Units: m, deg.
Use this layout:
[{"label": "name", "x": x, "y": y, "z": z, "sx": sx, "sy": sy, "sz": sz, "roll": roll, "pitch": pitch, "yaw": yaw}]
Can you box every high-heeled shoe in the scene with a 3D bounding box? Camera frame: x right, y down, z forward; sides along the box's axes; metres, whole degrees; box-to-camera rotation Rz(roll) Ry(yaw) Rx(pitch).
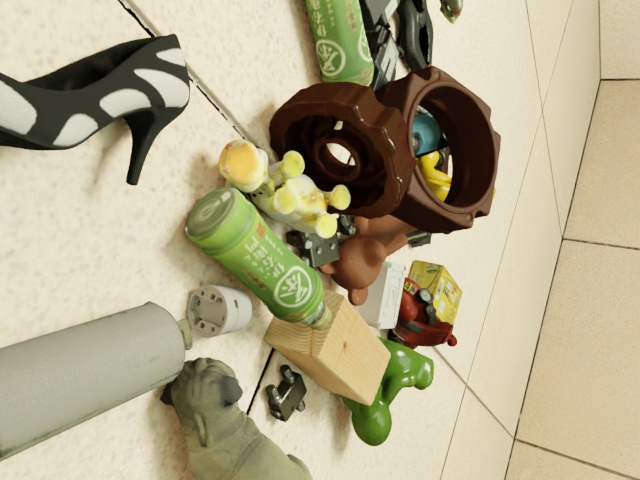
[{"label": "high-heeled shoe", "x": -0.188, "y": -0.129, "z": 0.382, "sx": 0.248, "sy": 0.086, "sz": 0.145, "roll": 21, "pitch": 76, "yaw": -61}]

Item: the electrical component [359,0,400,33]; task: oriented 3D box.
[{"label": "electrical component", "x": 0.061, "y": -0.354, "z": 0.728, "sx": 0.115, "sy": 0.058, "sz": 0.134, "roll": -58, "pitch": 142, "yaw": -27}]

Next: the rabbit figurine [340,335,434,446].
[{"label": "rabbit figurine", "x": 0.103, "y": 0.257, "z": 0.901, "sx": 0.159, "sy": 0.121, "sz": 0.170, "roll": 38, "pitch": 64, "yaw": -47}]

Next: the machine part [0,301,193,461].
[{"label": "machine part", "x": -0.196, "y": 0.107, "z": 0.432, "sx": 0.243, "sy": 0.079, "sz": 0.079, "roll": -16, "pitch": 112, "yaw": -54}]

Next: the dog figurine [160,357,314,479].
[{"label": "dog figurine", "x": -0.077, "y": 0.224, "z": 0.571, "sx": 0.121, "sy": 0.173, "sz": 0.190, "roll": -57, "pitch": 149, "yaw": -50}]

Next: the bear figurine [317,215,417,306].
[{"label": "bear figurine", "x": 0.089, "y": -0.006, "z": 0.811, "sx": 0.120, "sy": 0.132, "sz": 0.196, "roll": 49, "pitch": 48, "yaw": -16}]

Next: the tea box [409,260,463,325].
[{"label": "tea box", "x": 0.238, "y": 0.118, "z": 1.124, "sx": 0.169, "sy": 0.068, "sz": 0.098, "roll": 45, "pitch": 61, "yaw": -54}]

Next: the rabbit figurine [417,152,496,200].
[{"label": "rabbit figurine", "x": 0.211, "y": -0.090, "z": 0.928, "sx": 0.162, "sy": 0.173, "sz": 0.121, "roll": -32, "pitch": 128, "yaw": -55}]

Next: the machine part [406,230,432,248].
[{"label": "machine part", "x": 0.178, "y": -0.011, "z": 0.999, "sx": 0.139, "sy": 0.084, "sz": 0.039, "roll": 8, "pitch": 61, "yaw": -67}]

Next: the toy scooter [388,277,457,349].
[{"label": "toy scooter", "x": 0.180, "y": 0.142, "z": 0.977, "sx": 0.075, "sy": 0.135, "sz": 0.183, "roll": -50, "pitch": 136, "yaw": -36}]

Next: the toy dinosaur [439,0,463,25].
[{"label": "toy dinosaur", "x": 0.111, "y": -0.485, "z": 0.696, "sx": 0.131, "sy": 0.192, "sz": 0.404, "roll": -46, "pitch": 116, "yaw": 1}]

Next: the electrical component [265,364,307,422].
[{"label": "electrical component", "x": -0.046, "y": 0.219, "z": 0.749, "sx": 0.063, "sy": 0.021, "sz": 0.093, "roll": -51, "pitch": 139, "yaw": -37}]

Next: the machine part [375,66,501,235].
[{"label": "machine part", "x": 0.161, "y": -0.123, "z": 0.757, "sx": 0.201, "sy": 0.087, "sz": 0.201, "roll": 24, "pitch": 71, "yaw": -33}]

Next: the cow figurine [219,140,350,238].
[{"label": "cow figurine", "x": -0.055, "y": -0.061, "z": 0.610, "sx": 0.167, "sy": 0.098, "sz": 0.068, "roll": 30, "pitch": 76, "yaw": -37}]

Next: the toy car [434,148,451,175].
[{"label": "toy car", "x": 0.230, "y": -0.110, "z": 1.064, "sx": 0.089, "sy": 0.053, "sz": 0.201, "roll": -43, "pitch": 137, "yaw": -50}]

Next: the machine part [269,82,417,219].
[{"label": "machine part", "x": 0.026, "y": -0.104, "z": 0.640, "sx": 0.056, "sy": 0.180, "sz": 0.179, "roll": -57, "pitch": 141, "yaw": -37}]

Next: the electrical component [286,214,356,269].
[{"label": "electrical component", "x": 0.000, "y": -0.002, "z": 0.725, "sx": 0.102, "sy": 0.045, "sz": 0.078, "roll": -10, "pitch": 98, "yaw": -39}]

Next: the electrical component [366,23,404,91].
[{"label": "electrical component", "x": 0.080, "y": -0.250, "z": 0.793, "sx": 0.074, "sy": 0.048, "sz": 0.119, "roll": 36, "pitch": 69, "yaw": -55}]

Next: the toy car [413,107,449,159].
[{"label": "toy car", "x": 0.136, "y": -0.178, "z": 0.868, "sx": 0.161, "sy": 0.109, "sz": 0.103, "roll": -17, "pitch": 90, "yaw": -43}]
